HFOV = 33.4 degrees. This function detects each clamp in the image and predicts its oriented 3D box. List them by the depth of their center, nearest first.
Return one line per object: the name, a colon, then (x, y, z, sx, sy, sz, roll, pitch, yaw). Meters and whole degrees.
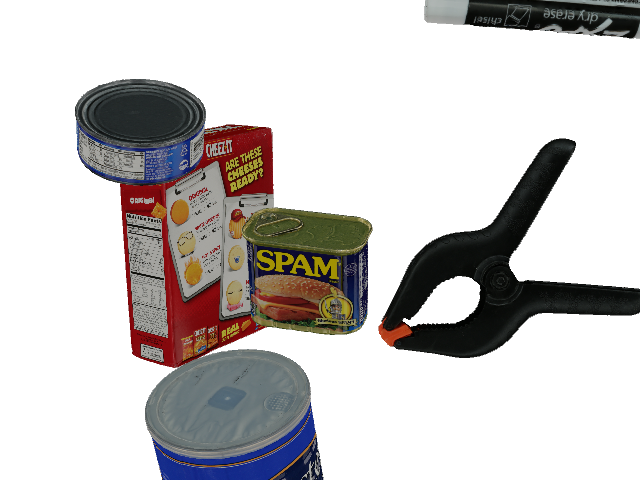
clamp: (0.121, 0.030, 0.674, 0.171, 0.120, 0.039, -36, -5, 4)

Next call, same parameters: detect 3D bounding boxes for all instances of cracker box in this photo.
cracker box: (-0.120, 0.000, 1.074, 0.072, 0.214, 0.163, 9, 18, 35)

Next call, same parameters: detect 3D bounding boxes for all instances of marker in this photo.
marker: (0.100, -0.087, 0.402, 0.121, 0.020, 0.020, 5, 0, 2)

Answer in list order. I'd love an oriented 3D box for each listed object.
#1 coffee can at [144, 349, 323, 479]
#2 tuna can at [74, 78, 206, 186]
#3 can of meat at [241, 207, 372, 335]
coffee can: (-0.048, 0.156, 0.685, 0.103, 0.140, 0.103, -7, 28, 3)
tuna can: (-0.120, -0.073, 0.712, 0.086, 0.034, 0.086, 5, 36, -4)
can of meat: (-0.010, 0.026, 0.869, 0.102, 0.084, 0.057, 7, 30, 14)
